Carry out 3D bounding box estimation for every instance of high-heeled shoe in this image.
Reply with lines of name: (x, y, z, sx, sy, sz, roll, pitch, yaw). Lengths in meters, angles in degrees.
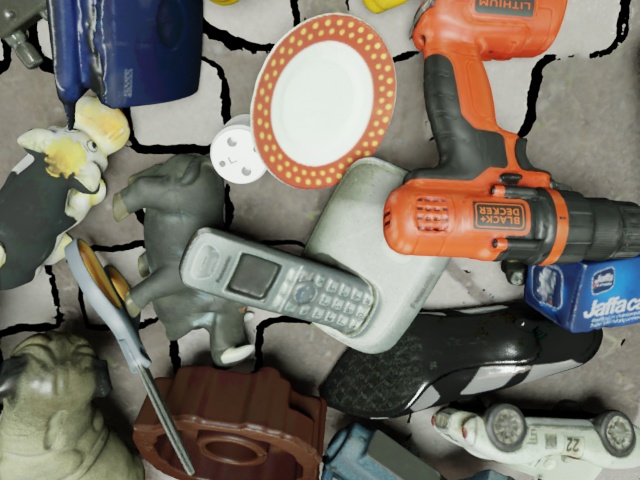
high-heeled shoe: (0.129, 0.114, 0.506, 0.249, 0.086, 0.145, -26, 150, 32)

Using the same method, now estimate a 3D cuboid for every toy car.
toy car: (0.200, 0.176, 0.491, 0.202, 0.073, 0.056, 8, 80, -15)

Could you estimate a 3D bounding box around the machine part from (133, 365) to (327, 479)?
machine part: (-0.077, 0.175, 0.486, 0.179, 0.056, 0.179, 5, 137, 4)

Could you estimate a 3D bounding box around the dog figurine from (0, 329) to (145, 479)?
dog figurine: (-0.197, 0.173, 0.455, 0.172, 0.121, 0.190, 24, 124, -24)

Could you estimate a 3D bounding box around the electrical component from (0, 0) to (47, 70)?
electrical component: (-0.223, -0.178, 0.391, 0.063, 0.021, 0.094, -28, 110, 11)

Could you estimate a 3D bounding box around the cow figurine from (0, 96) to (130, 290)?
cow figurine: (-0.212, -0.034, 0.408, 0.068, 0.098, 0.167, 35, 113, -14)

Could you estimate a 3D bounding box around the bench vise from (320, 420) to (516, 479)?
bench vise: (0.083, 0.277, 0.523, 0.224, 0.129, 0.240, 27, 131, -6)

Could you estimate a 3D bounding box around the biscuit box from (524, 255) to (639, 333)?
biscuit box: (0.266, 0.023, 0.428, 0.203, 0.063, 0.059, -7, 113, -15)

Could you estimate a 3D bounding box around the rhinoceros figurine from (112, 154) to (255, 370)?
rhinoceros figurine: (-0.103, 0.022, 0.451, 0.112, 0.073, 0.190, -10, 111, -5)

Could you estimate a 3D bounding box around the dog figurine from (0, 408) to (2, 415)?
dog figurine: (-0.328, 0.123, 0.439, 0.108, 0.219, 0.191, 3, 75, -19)

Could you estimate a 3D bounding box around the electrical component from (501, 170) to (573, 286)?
electrical component: (0.167, -0.015, 0.448, 0.078, 0.045, 0.102, 13, 111, -7)

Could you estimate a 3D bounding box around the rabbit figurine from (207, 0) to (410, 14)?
rabbit figurine: (-0.012, -0.212, 0.327, 0.173, 0.122, 0.162, -18, 107, 8)

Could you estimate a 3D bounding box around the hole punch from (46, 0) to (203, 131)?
hole punch: (-0.127, -0.148, 0.360, 0.092, 0.116, 0.142, 5, 113, -11)

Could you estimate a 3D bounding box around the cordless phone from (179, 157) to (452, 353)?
cordless phone: (0.000, -0.002, 0.404, 0.184, 0.089, 0.146, 17, 112, -25)
